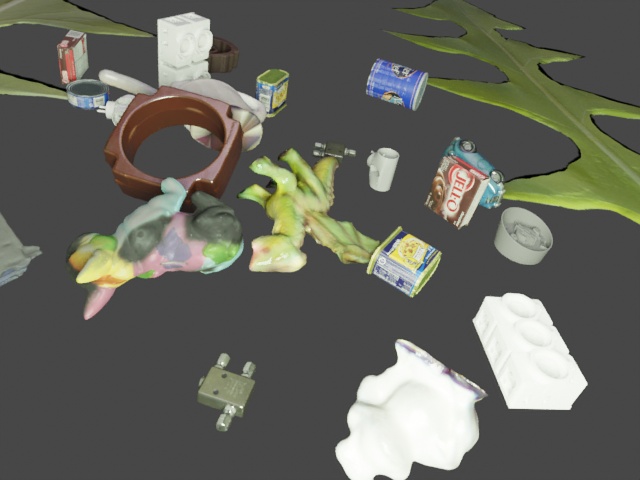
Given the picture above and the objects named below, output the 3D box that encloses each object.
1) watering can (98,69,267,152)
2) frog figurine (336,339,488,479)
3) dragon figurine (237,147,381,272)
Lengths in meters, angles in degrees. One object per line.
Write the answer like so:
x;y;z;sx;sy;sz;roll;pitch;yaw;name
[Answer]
-0.259;-0.273;1.062;0.348;0.102;0.229;-1;38;-33;watering can
0.098;0.212;0.585;0.138;0.161;0.121;35;-12;15;frog figurine
0.003;-0.045;0.886;0.415;0.244;0.120;-27;-21;-53;dragon figurine
